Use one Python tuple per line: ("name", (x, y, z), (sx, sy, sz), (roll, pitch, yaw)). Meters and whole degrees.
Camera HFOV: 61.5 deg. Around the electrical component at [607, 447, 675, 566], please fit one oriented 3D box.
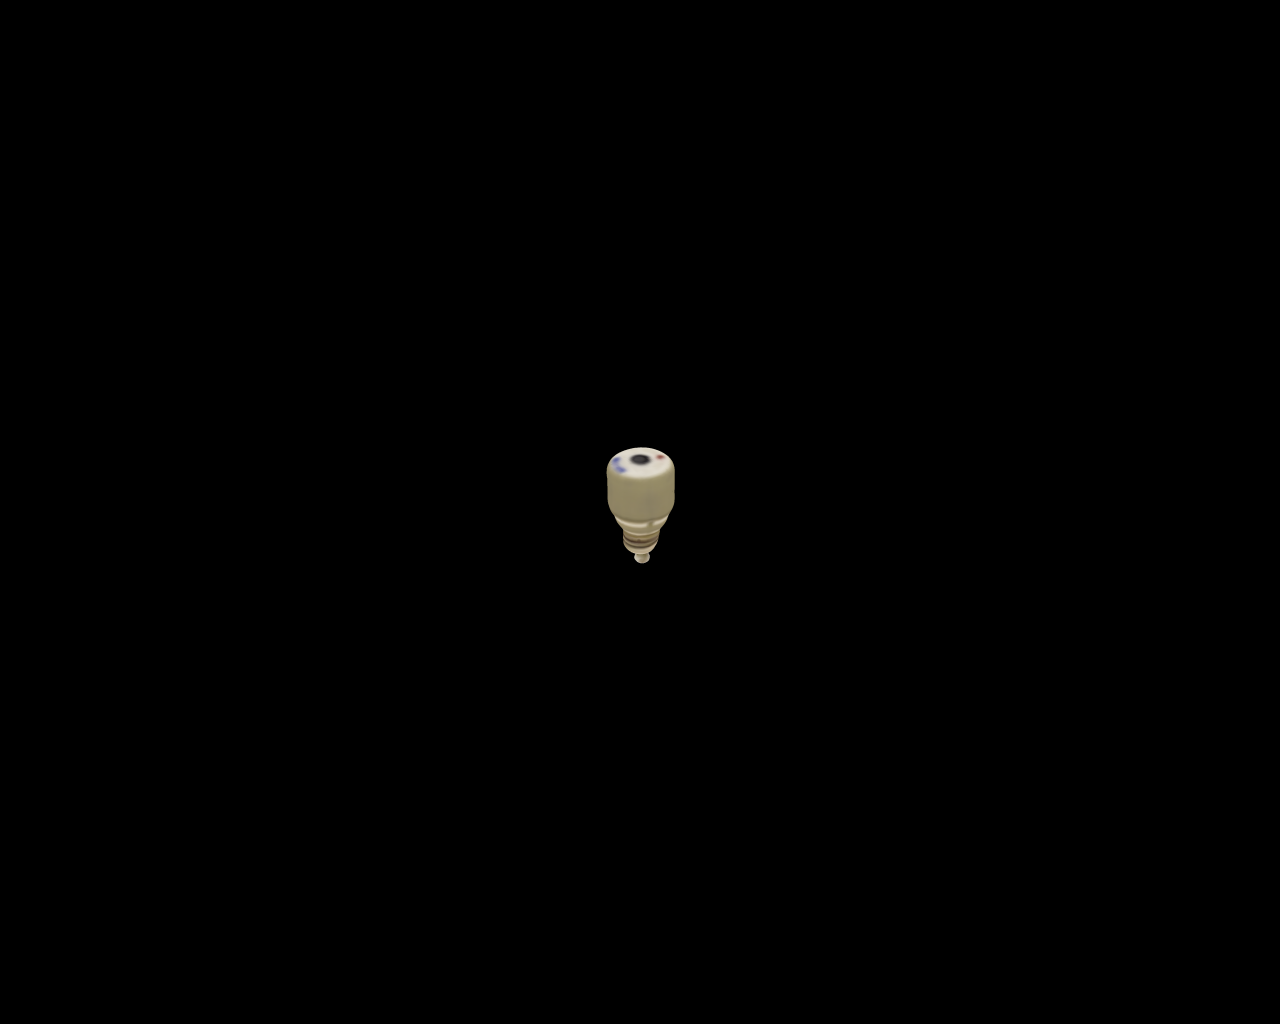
("electrical component", (0.001, -0.003, 0.650), (0.040, 0.078, 0.040), (0, 33, 0))
